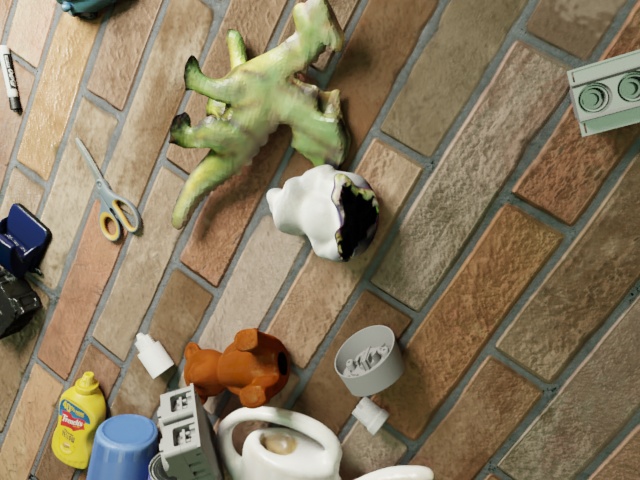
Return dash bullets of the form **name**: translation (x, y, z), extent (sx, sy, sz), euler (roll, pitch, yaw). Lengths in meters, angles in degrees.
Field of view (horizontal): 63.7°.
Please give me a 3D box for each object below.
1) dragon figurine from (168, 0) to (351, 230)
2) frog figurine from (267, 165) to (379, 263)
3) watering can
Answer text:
- **dragon figurine**: translation (-0.077, -0.157, 0.753), extent (0.243, 0.124, 0.403), euler (22, 116, 7)
- **frog figurine**: translation (0.002, -0.038, 0.746), extent (0.159, 0.124, 0.136), euler (4, 116, 50)
- **watering can**: translation (-0.011, 0.389, 0.813), extent (0.348, 0.105, 0.221), euler (14, 106, 14)
